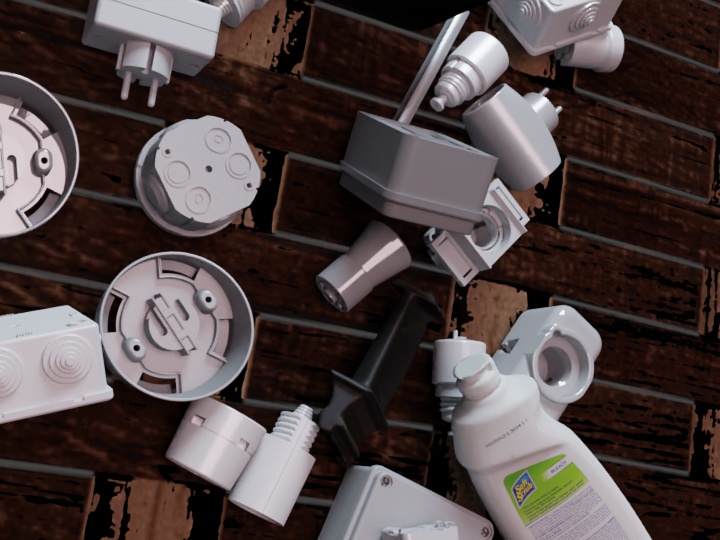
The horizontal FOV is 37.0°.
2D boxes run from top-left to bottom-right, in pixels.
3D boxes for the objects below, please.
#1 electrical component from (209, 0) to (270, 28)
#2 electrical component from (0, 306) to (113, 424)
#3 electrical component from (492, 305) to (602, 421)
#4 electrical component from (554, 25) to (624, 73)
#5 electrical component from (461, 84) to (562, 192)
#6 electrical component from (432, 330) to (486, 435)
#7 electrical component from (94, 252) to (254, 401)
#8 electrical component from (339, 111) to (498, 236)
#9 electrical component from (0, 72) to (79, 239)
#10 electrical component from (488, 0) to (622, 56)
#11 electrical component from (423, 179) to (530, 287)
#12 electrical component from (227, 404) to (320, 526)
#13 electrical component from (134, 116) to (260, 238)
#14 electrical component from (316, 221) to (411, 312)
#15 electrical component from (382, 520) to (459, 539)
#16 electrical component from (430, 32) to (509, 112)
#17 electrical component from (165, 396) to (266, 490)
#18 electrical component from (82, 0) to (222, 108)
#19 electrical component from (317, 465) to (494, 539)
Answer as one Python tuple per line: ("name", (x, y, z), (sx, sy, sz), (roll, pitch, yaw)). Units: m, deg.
("electrical component", (-0.081, -0.211, 0.780), (0.043, 0.043, 0.081), (43, 68, -14))
("electrical component", (-0.207, 0.056, 0.657), (0.100, 0.100, 0.048), (-10, 101, -26))
("electrical component", (0.142, 0.076, 0.840), (0.054, 0.059, 0.095), (43, 68, -15))
("electrical component", (0.193, -0.188, 0.909), (0.046, 0.040, 0.040), (0, 84, -20))
("electrical component", (0.133, -0.116, 0.868), (0.079, 0.044, 0.077), (-43, 102, -23))
("electrical component", (0.074, 0.086, 0.817), (0.040, 0.040, 0.078), (7, 80, -24))
("electrical component", (-0.126, 0.038, 0.715), (0.099, 0.064, 0.099), (3, 82, -25))
("electrical component", (0.039, -0.071, 0.777), (0.078, 0.113, 0.057), (12, 102, -23))
("electrical component", (-0.231, -0.068, 0.679), (0.099, 0.064, 0.099), (3, 82, -25))
("electrical component", (0.156, -0.230, 0.872), (0.100, 0.048, 0.099), (-22, 66, -26))
("electrical component", (0.085, -0.027, 0.824), (0.081, 0.064, 0.042), (-43, 102, -23))
("electrical component", (-0.055, 0.132, 0.749), (0.043, 0.043, 0.081), (33, 71, -18))
("electrical component", (-0.112, -0.065, 0.742), (0.080, 0.051, 0.080), (3, 82, -25))
("electrical component", (0.000, 0.000, 0.793), (0.065, 0.044, 0.044), (-41, 101, -19))
("electrical component", (0.042, 0.203, 0.722), (0.081, 0.042, 0.063), (0, 82, -26))
("electrical component", (0.084, -0.154, 0.852), (0.040, 0.040, 0.078), (48, 67, -12))
("electrical component", (-0.098, 0.116, 0.725), (0.055, 0.055, 0.047), (33, 74, -18))
("electrical component", (-0.146, -0.150, 0.739), (0.083, 0.047, 0.075), (13, 78, -23))
("electrical component", (0.026, 0.209, 0.770), (0.109, 0.056, 0.108), (30, 72, -19))
